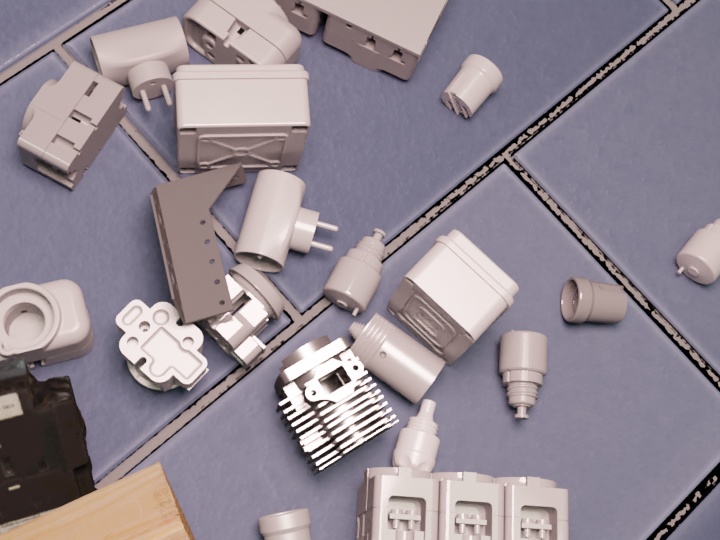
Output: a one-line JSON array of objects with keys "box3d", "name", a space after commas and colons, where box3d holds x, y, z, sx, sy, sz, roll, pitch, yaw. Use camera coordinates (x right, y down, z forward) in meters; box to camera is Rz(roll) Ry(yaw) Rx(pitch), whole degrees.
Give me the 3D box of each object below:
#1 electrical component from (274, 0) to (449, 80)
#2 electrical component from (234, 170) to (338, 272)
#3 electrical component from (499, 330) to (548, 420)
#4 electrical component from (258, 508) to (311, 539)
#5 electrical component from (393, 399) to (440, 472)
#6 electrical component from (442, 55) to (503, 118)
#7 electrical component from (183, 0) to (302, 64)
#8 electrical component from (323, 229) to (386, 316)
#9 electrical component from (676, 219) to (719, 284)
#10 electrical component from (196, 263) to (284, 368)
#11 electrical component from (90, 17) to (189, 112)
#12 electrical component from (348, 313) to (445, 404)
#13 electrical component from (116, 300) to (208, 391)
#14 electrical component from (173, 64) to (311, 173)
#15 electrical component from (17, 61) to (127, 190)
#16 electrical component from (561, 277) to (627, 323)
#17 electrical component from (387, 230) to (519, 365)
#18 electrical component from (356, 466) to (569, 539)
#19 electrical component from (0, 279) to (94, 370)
[{"box3d": [-0.015, -0.263, 0.984, 0.186, 0.060, 0.105, 25, 70, 0], "name": "electrical component"}, {"box3d": [-0.059, -0.037, 0.912, 0.079, 0.043, 0.077, 16, 70, -4], "name": "electrical component"}, {"box3d": [0.137, 0.087, 0.906, 0.040, 0.040, 0.078, 7, 71, -7], "name": "electrical component"}, {"box3d": [-0.056, 0.211, 0.835, 0.040, 0.040, 0.046, -10, 80, -12], "name": "electrical component"}, {"box3d": [0.049, 0.136, 0.879, 0.035, 0.035, 0.061, 19, 68, -3], "name": "electrical component"}, {"box3d": [0.102, -0.167, 0.985, 0.040, 0.040, 0.046, 38, 76, 4], "name": "electrical component"}, {"box3d": [-0.102, -0.209, 0.956, 0.095, 0.053, 0.059, 36, 70, 3], "name": "electrical component"}, {"box3d": [0.000, 0.000, 0.912, 0.040, 0.040, 0.078, 28, 70, 0], "name": "electrical component"}, {"box3d": [0.320, -0.022, 0.972, 0.040, 0.040, 0.078, 42, 71, 5], "name": "electrical component"}, {"box3d": [-0.099, 0.032, 0.877, 0.078, 0.058, 0.057, 44, 74, 6], "name": "electrical component"}, {"box3d": [-0.186, -0.175, 0.937, 0.077, 0.043, 0.079, -17, 76, -14], "name": "electrical component"}, {"box3d": [0.025, 0.070, 0.892, 0.081, 0.043, 0.043, 36, 70, 3], "name": "electrical component"}, {"box3d": [-0.157, 0.064, 0.856, 0.078, 0.057, 0.058, 41, 71, 5], "name": "electrical component"}, {"box3d": [-0.101, -0.124, 0.900, 0.109, 0.108, 0.056, -2, 75, -10], "name": "electrical component"}, {"box3d": [-0.245, -0.124, 0.907, 0.056, 0.050, 0.089, 28, 70, 1], "name": "electrical component"}, {"box3d": [0.204, 0.028, 0.938, 0.046, 0.040, 0.040, 6, 71, -13], "name": "electrical component"}, {"box3d": [0.074, 0.023, 0.878, 0.078, 0.113, 0.057, 43, 74, 6], "name": "electrical component"}, {"box3d": [0.077, 0.192, 0.836, 0.150, 0.089, 0.061, 6, 72, -7], "name": "electrical component"}, {"box3d": [-0.262, 0.045, 0.844, 0.095, 0.059, 0.053, -14, 75, -13], "name": "electrical component"}]
